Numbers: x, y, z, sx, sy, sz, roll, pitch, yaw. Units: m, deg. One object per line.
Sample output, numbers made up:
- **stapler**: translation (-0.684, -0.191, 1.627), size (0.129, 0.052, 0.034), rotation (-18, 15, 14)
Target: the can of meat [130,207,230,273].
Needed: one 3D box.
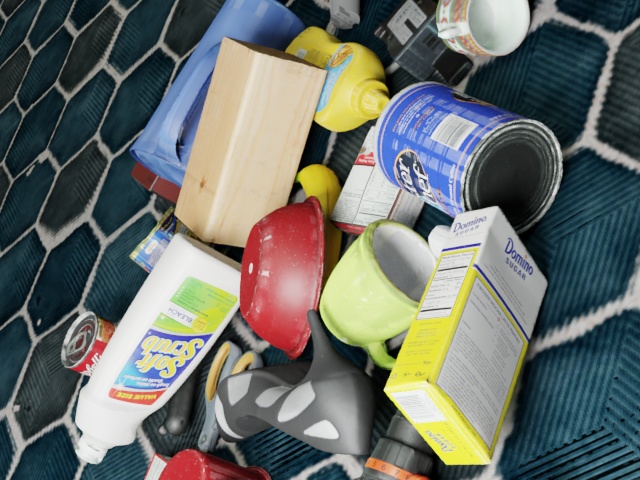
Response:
- **can of meat**: translation (-0.156, 0.016, 1.190), size (0.057, 0.084, 0.102), rotation (-48, 7, 17)

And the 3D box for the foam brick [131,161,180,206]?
- **foam brick**: translation (-0.201, -0.085, 1.384), size (0.053, 0.051, 0.078), rotation (-58, 35, 4)

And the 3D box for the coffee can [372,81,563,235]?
- **coffee can**: translation (0.124, -0.072, 0.920), size (0.103, 0.102, 0.140), rotation (-58, 35, 3)

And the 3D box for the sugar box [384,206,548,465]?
- **sugar box**: translation (0.114, 0.069, 0.798), size (0.048, 0.093, 0.176), rotation (-12, 38, 38)

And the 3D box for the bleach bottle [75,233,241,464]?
- **bleach bottle**: translation (-0.170, 0.122, 1.107), size (0.251, 0.102, 0.068), rotation (-59, 31, 3)

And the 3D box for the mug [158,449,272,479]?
- **mug**: translation (-0.094, 0.241, 0.984), size (0.117, 0.081, 0.093), rotation (-21, 50, 42)

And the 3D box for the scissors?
- **scissors**: translation (-0.101, 0.194, 1.083), size (0.096, 0.016, 0.201), rotation (-23, 49, 47)

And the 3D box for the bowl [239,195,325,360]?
- **bowl**: translation (-0.042, 0.033, 1.033), size (0.162, 0.055, 0.162), rotation (-172, 90, -76)

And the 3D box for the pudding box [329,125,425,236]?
- **pudding box**: translation (0.067, -0.055, 1.037), size (0.090, 0.039, 0.113), rotation (13, 77, 54)

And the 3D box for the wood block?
- **wood block**: translation (-0.078, -0.104, 1.155), size (0.091, 0.090, 0.206), rotation (37, 114, 53)

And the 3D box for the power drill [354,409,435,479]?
- **power drill**: translation (0.097, 0.205, 0.797), size (0.188, 0.057, 0.184), rotation (4, 67, 54)

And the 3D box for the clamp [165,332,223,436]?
- **clamp**: translation (-0.145, 0.133, 1.165), size (0.120, 0.039, 0.171), rotation (24, 84, 52)

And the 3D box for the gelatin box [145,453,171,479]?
- **gelatin box**: translation (-0.156, 0.261, 1.075), size (0.089, 0.030, 0.073), rotation (0, 69, 67)

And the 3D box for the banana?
- **banana**: translation (-0.001, -0.013, 1.097), size (0.070, 0.037, 0.198), rotation (121, 155, -44)

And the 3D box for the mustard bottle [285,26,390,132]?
- **mustard bottle**: translation (0.020, -0.169, 1.159), size (0.096, 0.058, 0.192), rotation (-60, 34, 4)

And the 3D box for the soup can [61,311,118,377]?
- **soup can**: translation (-0.234, 0.131, 1.222), size (0.069, 0.102, 0.068), rotation (-31, 44, 35)

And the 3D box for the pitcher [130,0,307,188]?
- **pitcher**: translation (-0.114, -0.174, 1.264), size (0.149, 0.144, 0.243), rotation (13, 73, 57)
